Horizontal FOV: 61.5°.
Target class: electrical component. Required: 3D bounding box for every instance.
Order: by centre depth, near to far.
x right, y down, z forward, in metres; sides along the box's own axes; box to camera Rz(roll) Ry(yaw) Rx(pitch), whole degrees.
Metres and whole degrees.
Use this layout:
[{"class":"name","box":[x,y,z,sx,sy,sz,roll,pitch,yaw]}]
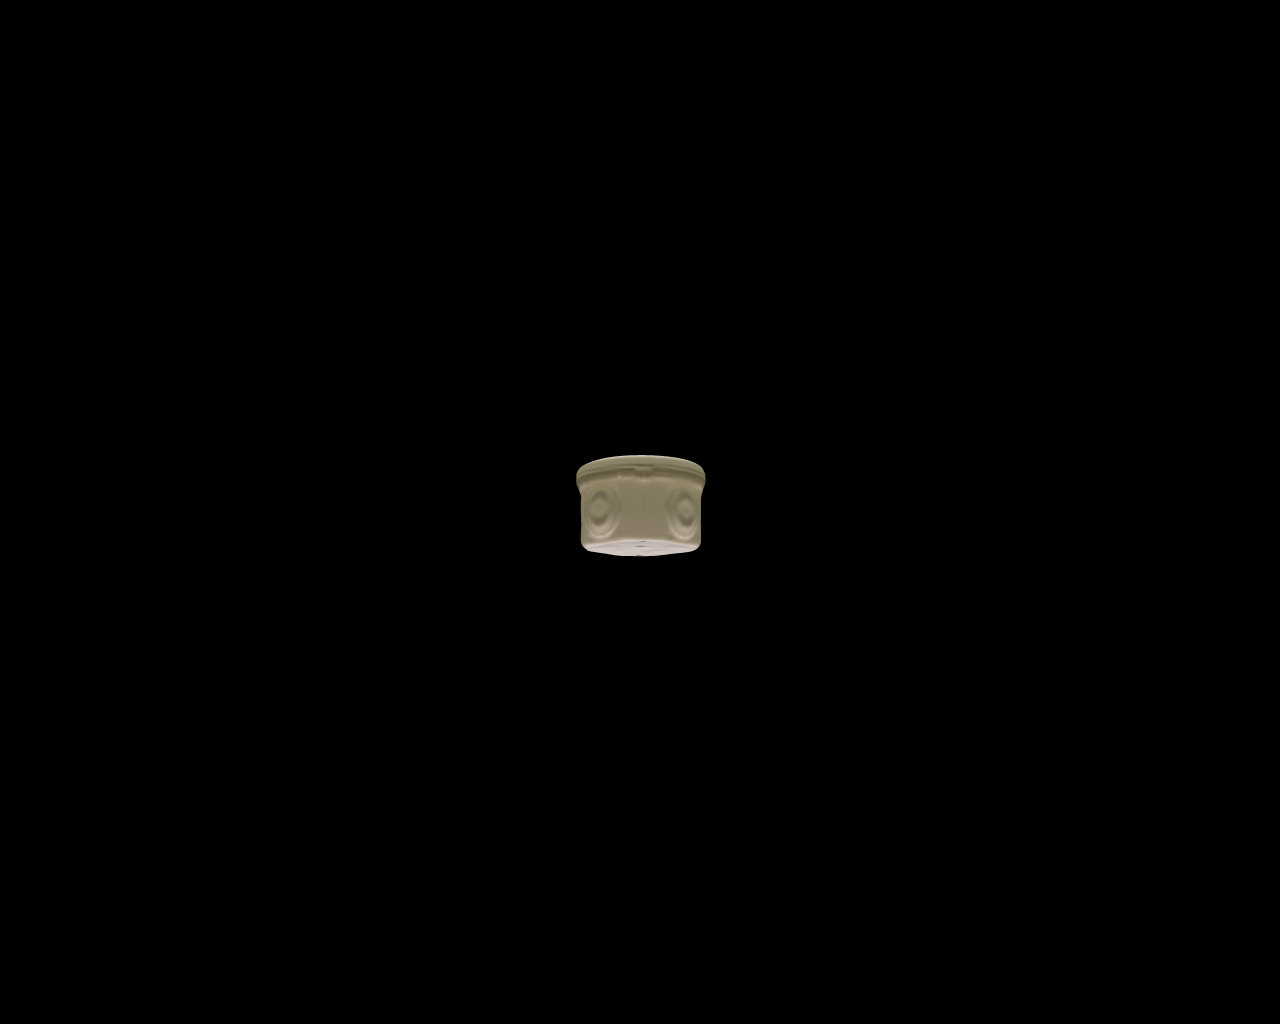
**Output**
[{"class":"electrical component","box":[0.001,-0.003,0.650,0.080,0.051,0.080,0,-11,0]}]
